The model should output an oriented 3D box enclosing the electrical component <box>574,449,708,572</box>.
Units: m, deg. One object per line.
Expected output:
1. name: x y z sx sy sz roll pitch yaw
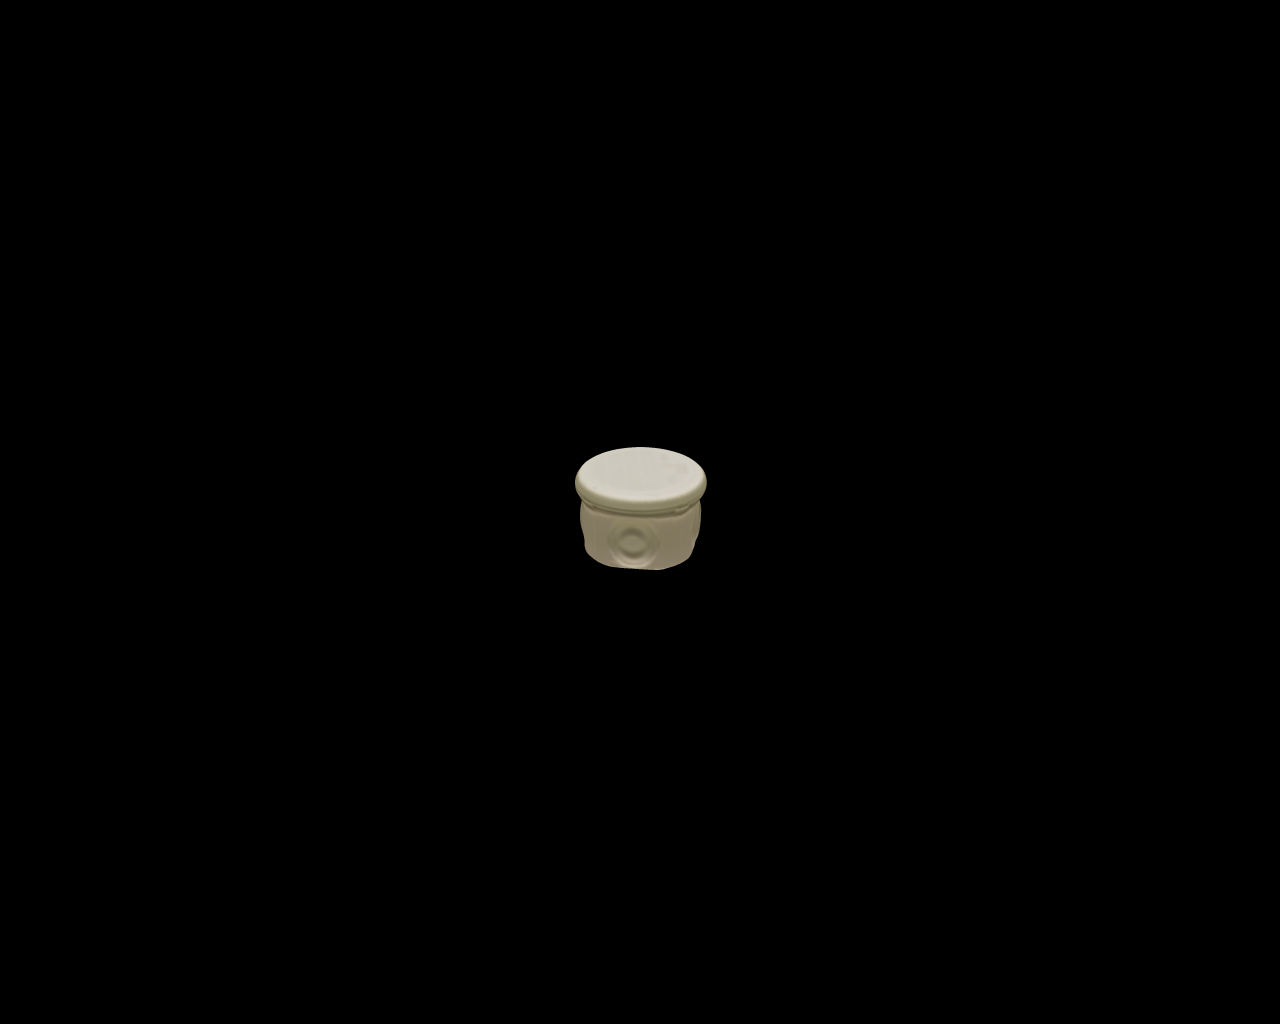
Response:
1. electrical component: 0.001 -0.003 0.650 0.080 0.050 0.080 0 28 0
